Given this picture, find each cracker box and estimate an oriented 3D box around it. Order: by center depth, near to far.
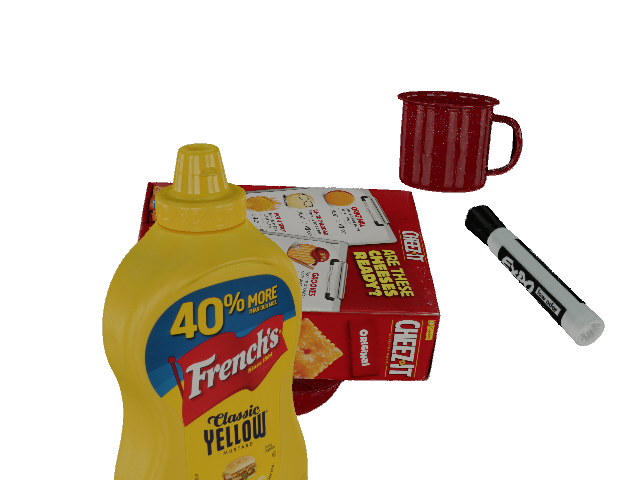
[{"bbox_3d":[-0.030,0.029,0.799,0.213,0.072,0.164,2,35,-5],"label":"cracker box"}]

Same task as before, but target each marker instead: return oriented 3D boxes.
[{"bbox_3d":[0.120,0.016,0.618,0.020,0.020,0.121,0,34,-31],"label":"marker"}]

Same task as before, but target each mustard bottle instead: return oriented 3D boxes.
[{"bbox_3d":[-0.053,0.050,0.498,0.096,0.192,0.058,-12,21,-32],"label":"mustard bottle"}]

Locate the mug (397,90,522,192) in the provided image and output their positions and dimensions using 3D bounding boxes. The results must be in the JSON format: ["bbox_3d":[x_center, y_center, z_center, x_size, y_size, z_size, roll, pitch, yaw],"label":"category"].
[{"bbox_3d":[0.126,-0.090,0.980,0.117,0.081,0.093,6,16,14],"label":"mug"}]

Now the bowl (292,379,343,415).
[{"bbox_3d":[-0.043,0.170,1.320,0.162,0.055,0.162,3,23,-1],"label":"bowl"}]
